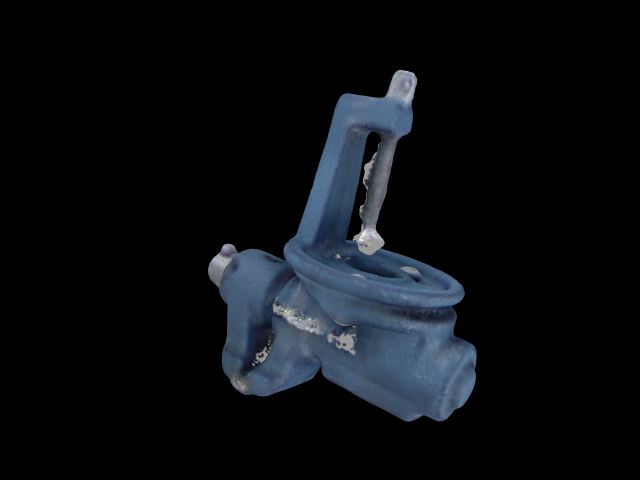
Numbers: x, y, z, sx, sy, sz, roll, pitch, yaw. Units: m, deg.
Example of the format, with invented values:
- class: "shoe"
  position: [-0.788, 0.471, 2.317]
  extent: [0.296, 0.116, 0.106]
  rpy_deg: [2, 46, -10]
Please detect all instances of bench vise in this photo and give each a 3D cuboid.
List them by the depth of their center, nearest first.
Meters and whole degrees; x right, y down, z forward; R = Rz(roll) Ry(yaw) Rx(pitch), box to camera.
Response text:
- class: "bench vise"
  position: [0.000, 0.002, 0.389]
  extent: [0.207, 0.220, 0.122]
  rpy_deg: [1, 2, 17]
